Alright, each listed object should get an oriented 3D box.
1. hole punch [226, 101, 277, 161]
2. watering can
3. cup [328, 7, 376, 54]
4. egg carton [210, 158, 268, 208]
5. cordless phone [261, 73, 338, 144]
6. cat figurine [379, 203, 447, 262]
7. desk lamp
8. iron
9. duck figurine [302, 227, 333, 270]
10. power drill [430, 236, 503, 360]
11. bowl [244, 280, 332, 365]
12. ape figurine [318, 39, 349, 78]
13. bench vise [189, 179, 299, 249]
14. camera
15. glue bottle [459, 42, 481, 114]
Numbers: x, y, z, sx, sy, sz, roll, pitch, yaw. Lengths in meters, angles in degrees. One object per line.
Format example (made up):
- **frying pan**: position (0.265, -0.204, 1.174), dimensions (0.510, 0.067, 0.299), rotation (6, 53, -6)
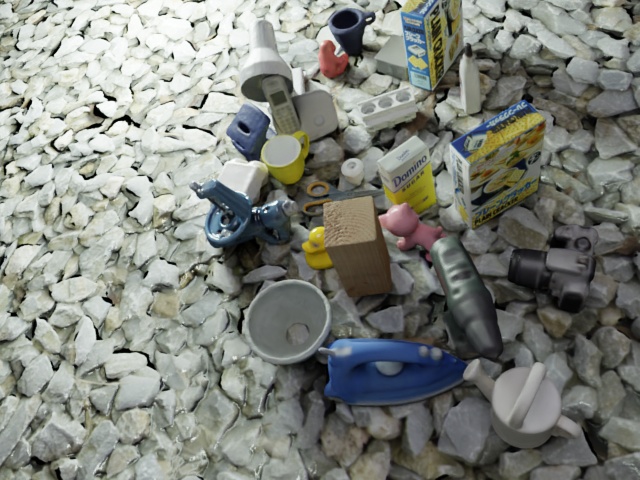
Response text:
- **hole punch**: position (-0.163, -0.254, 1.342), dimensions (0.101, 0.091, 0.108), rotation (-42, 58, -10)
- **watering can**: position (0.300, 0.242, 0.860), dimensions (0.172, 0.194, 0.101), rotation (5, 62, 18)
- **cup**: position (0.087, -0.517, 1.425), dimensions (0.117, 0.095, 0.091), rotation (-16, 57, 6)
- **egg carton**: position (-0.181, -0.114, 1.278), dimensions (0.107, 0.069, 0.150), rotation (10, 64, 21)
- **cordless phone**: position (-0.047, -0.307, 1.285), dimensions (0.147, 0.185, 0.094), rotation (-22, 57, 2)
- **cat figurine**: position (0.178, -0.025, 1.096), dimensions (0.127, 0.118, 0.067), rotation (19, 67, 25)
- **desk lamp**: position (-0.112, -0.387, 1.333), dimensions (0.117, 0.214, 0.203), rotation (-10, 58, 10)
- **iron**: position (0.125, 0.204, 0.963), dimensions (0.258, 0.142, 0.118), rotation (-5, 59, 13)
- **duck figurine**: position (0.011, 0.004, 1.145), dimensions (0.104, 0.086, 0.077), rotation (-30, 57, -3)
- **power drill**: position (0.244, 0.117, 0.940), dimensions (0.075, 0.209, 0.229), rotation (-19, 57, 4)
- **bowl**: position (-0.053, 0.163, 1.076), dimensions (0.167, 0.075, 0.167), rotation (-7, 59, 12)
- **ape figurine**: position (0.025, -0.452, 1.406), dimensions (0.077, 0.092, 0.076), rotation (31, 73, 29)
- **bench vise**: position (-0.158, -0.070, 1.156), dimensions (0.207, 0.220, 0.121), rotation (-25, 57, 1)
- **camera**: position (0.407, 0.037, 1.006), dimensions (0.136, 0.101, 0.143), rotation (10, 64, 21)
- **glue bottle**: position (0.316, -0.351, 1.217), dimensions (0.037, 0.173, 0.078), rotation (-13, 58, 8)
